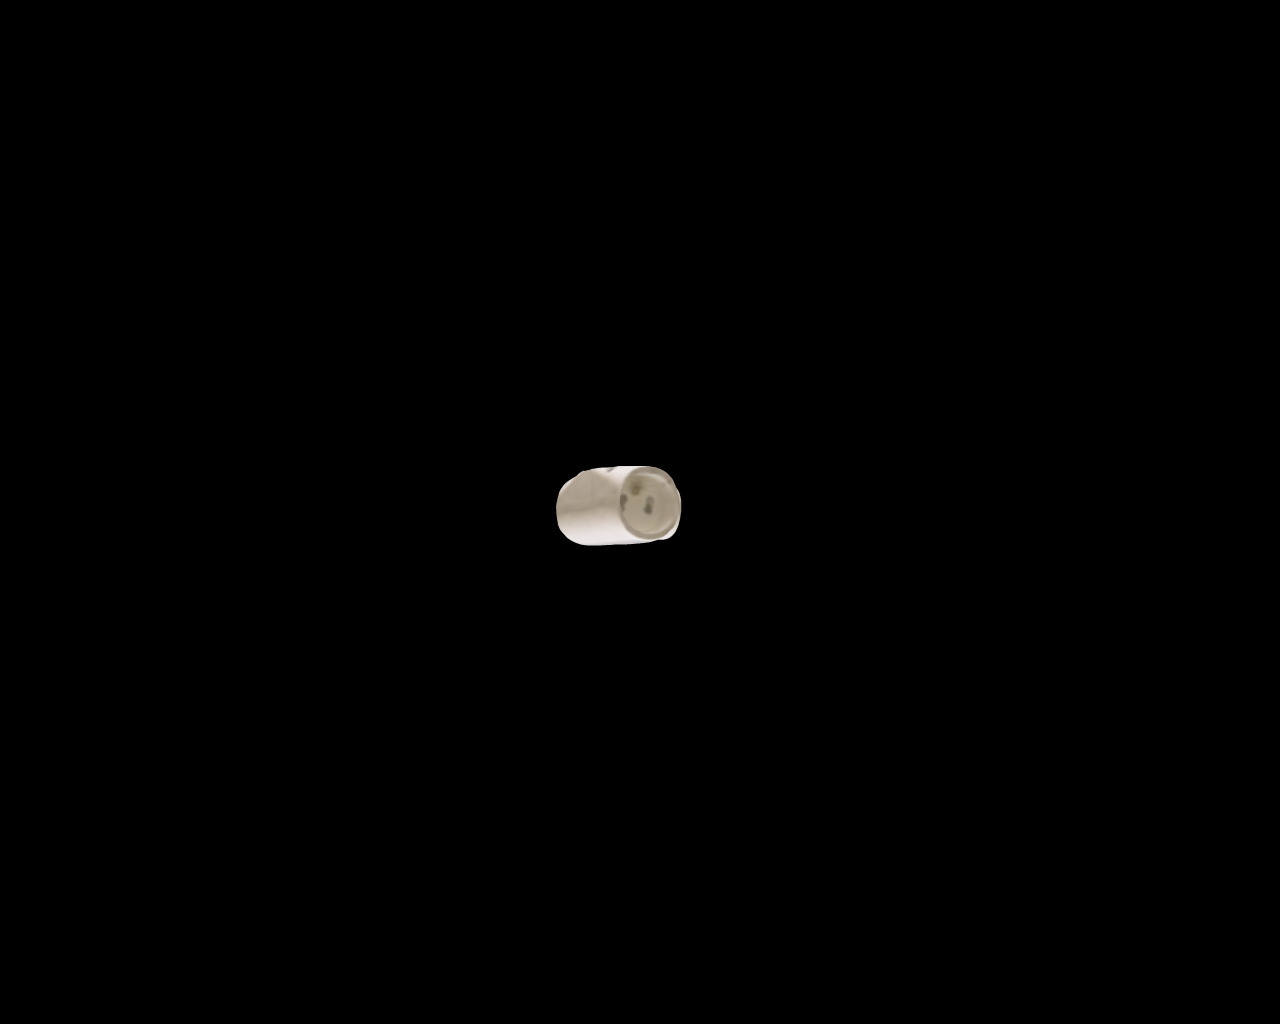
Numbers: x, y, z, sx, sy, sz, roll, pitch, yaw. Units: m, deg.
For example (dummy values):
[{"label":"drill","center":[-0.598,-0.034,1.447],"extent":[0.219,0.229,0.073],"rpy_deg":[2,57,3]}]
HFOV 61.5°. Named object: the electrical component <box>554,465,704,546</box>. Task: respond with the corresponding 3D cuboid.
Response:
[{"label":"electrical component","center":[0.001,-0.003,0.650],"extent":[0.079,0.044,0.077],"rpy_deg":[3,-5,-32]}]
